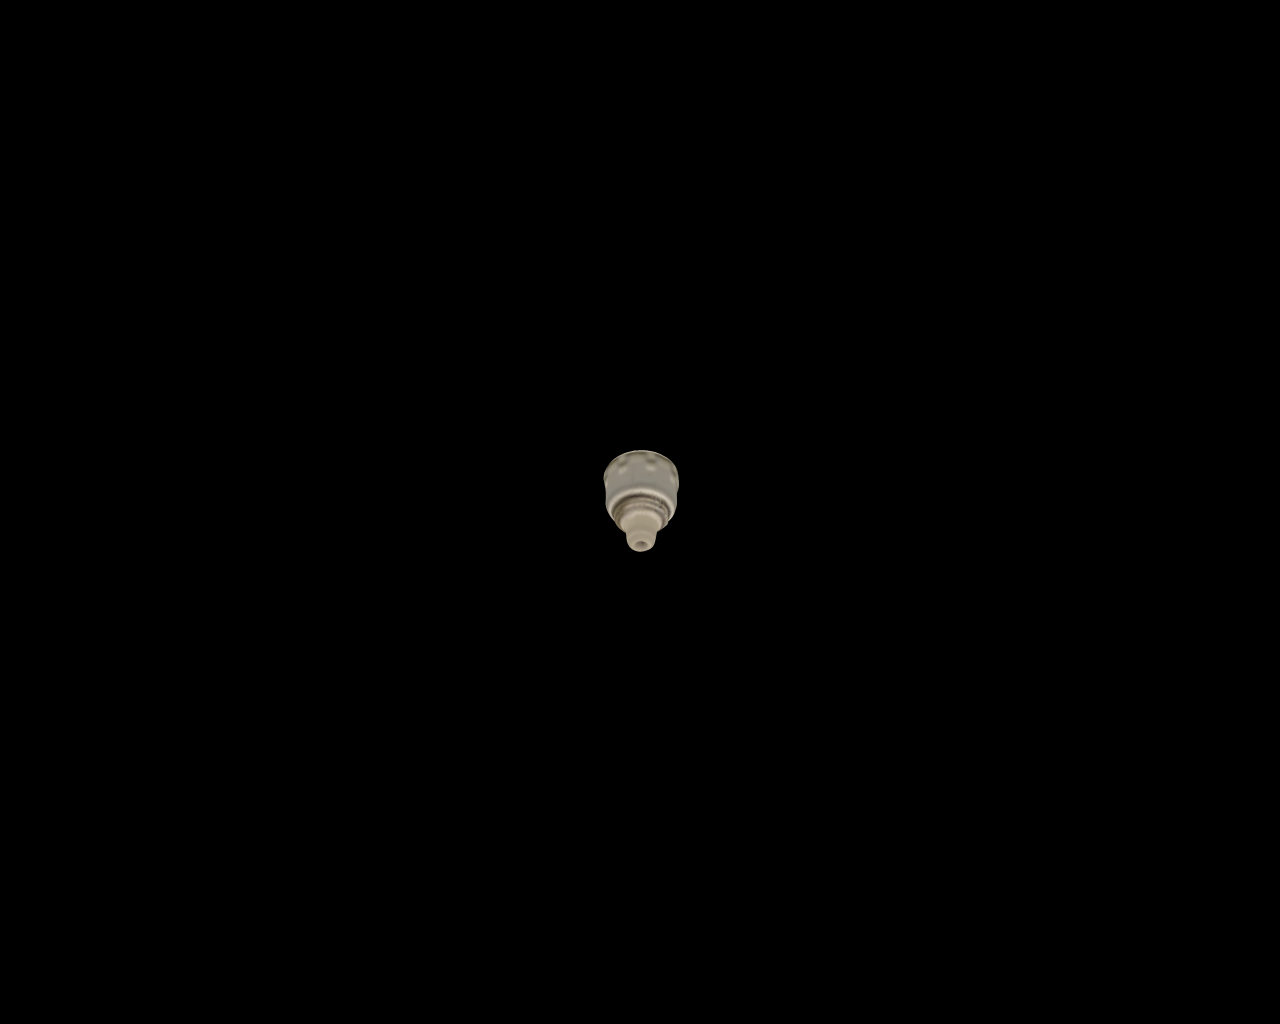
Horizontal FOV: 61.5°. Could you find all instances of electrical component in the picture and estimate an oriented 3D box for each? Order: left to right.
[{"bbox_3d":[0.001,-0.003,0.650,0.048,0.062,0.048,0,-40,0],"label":"electrical component"}]
